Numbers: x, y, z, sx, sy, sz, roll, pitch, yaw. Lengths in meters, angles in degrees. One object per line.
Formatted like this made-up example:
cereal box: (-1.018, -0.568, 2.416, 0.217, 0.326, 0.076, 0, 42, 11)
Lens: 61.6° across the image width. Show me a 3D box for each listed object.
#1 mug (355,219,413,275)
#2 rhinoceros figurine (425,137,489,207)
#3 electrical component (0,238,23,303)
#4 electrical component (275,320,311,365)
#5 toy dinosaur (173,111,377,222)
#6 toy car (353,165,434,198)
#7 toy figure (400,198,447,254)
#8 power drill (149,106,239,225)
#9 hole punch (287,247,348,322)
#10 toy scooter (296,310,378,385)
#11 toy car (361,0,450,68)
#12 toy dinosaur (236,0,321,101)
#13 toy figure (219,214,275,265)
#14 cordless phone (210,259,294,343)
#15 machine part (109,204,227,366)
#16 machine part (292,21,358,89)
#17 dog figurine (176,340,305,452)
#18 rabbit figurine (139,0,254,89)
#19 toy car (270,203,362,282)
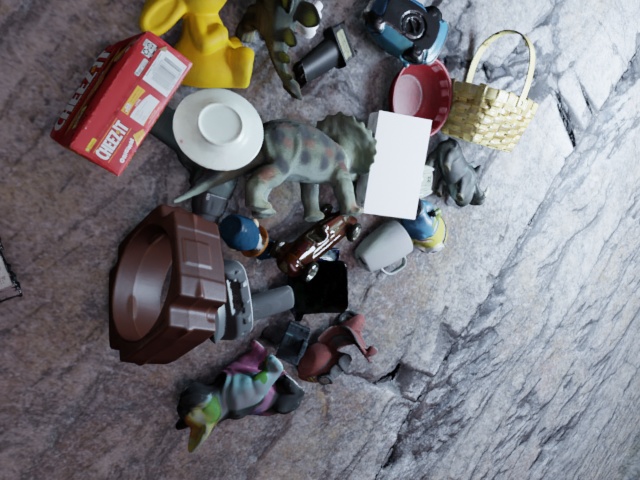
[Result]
mug: (0.131, 0.026, 1.124, 0.107, 0.081, 0.109, -30, 120, -12)
rhinoceros figurine: (0.309, -0.142, 1.201, 0.190, 0.073, 0.112, 49, 64, -32)
electrical component: (-0.486, 0.043, 0.713, 0.134, 0.058, 0.114, -21, 113, -28)
electrical component: (-0.050, 0.196, 1.017, 0.048, 0.119, 0.074, 22, 88, 1)
toy dinosaur: (-0.045, -0.131, 0.887, 0.404, 0.131, 0.192, 4, 78, -43)
toy car: (0.153, -0.115, 1.105, 0.202, 0.056, 0.073, -11, 110, -32)
toy figure: (0.223, -0.034, 1.141, 0.089, 0.082, 0.180, -55, 141, -10)
power drill: (-0.215, -0.124, 0.837, 0.207, 0.086, 0.232, 27, 86, -33)
hole punch: (-0.006, 0.078, 1.047, 0.116, 0.092, 0.142, -2, 111, -2)
toy scooter: (0.042, 0.227, 1.083, 0.184, 0.135, 0.075, -43, 125, -15)
toy car: (0.145, -0.383, 0.989, 0.161, 0.103, 0.109, 25, 83, -12)
toy dinosaur: (-0.062, -0.436, 0.775, 0.105, 0.199, 0.470, -25, 118, -30)
toy figure: (-0.120, -0.003, 0.933, 0.064, 0.058, 0.154, -19, 160, 12)
cordless phone: (-0.128, 0.093, 0.949, 0.184, 0.089, 0.146, -16, 111, -28)
machine part: (-0.227, 0.067, 0.789, 0.201, 0.201, 0.087, -34, 144, 32)
machine part: (0.007, -0.325, 0.956, 0.139, 0.039, 0.084, -44, 132, -18)
dog figurine: (-0.155, 0.301, 0.991, 0.219, 0.109, 0.191, -40, 125, -13)
rabbit figurine: (-0.177, -0.317, 0.783, 0.162, 0.122, 0.173, 2, 125, -13)
toy car: (-0.002, -0.003, 0.988, 0.202, 0.089, 0.053, -39, 153, -35)
